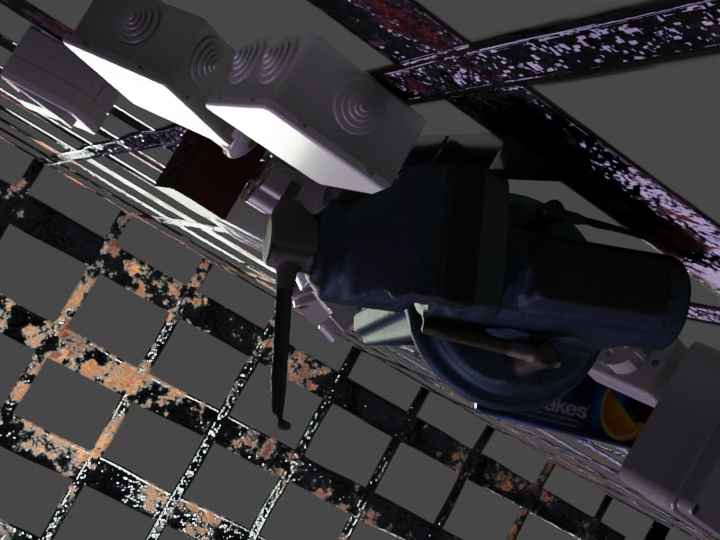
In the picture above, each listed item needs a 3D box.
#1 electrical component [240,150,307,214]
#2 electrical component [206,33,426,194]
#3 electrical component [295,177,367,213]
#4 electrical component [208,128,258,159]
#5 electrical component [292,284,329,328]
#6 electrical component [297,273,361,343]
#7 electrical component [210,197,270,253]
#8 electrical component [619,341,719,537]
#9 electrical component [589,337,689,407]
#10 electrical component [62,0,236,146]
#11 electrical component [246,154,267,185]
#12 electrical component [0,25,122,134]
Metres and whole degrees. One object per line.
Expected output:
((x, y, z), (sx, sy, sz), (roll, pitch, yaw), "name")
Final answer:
((-0.055, -0.063, 0.854), (0.057, 0.058, 0.078), (32, 180, -17), "electrical component")
((-0.023, -0.086, 0.588), (0.100, 0.048, 0.100), (33, 172, -29), "electrical component")
((0.003, -0.043, 0.789), (0.089, 0.050, 0.056), (26, 174, 23), "electrical component")
((-0.094, -0.110, 0.734), (0.062, 0.048, 0.048), (36, 174, 6), "electrical component")
((0.000, 0.000, 0.874), (0.109, 0.056, 0.108), (-16, 165, 6), "electrical component")
((-0.015, 0.011, 0.792), (0.055, 0.066, 0.048), (48, 174, 3), "electrical component")
((-0.099, -0.052, 1.126), (0.109, 0.056, 0.108), (27, 173, 19), "electrical component")
((0.239, 0.116, 0.732), (0.057, 0.113, 0.078), (27, 173, 46), "electrical component")
((0.192, 0.058, 0.776), (0.066, 0.047, 0.077), (24, 170, 44), "electrical component")
((-0.120, -0.129, 0.670), (0.100, 0.048, 0.100), (26, 173, 26), "electrical component")
((-0.067, -0.073, 0.914), (0.046, 0.040, 0.040), (21, 171, 20), "electrical component")
((-0.272, -0.168, 0.958), (0.096, 0.061, 0.061), (28, 173, 10), "electrical component")
